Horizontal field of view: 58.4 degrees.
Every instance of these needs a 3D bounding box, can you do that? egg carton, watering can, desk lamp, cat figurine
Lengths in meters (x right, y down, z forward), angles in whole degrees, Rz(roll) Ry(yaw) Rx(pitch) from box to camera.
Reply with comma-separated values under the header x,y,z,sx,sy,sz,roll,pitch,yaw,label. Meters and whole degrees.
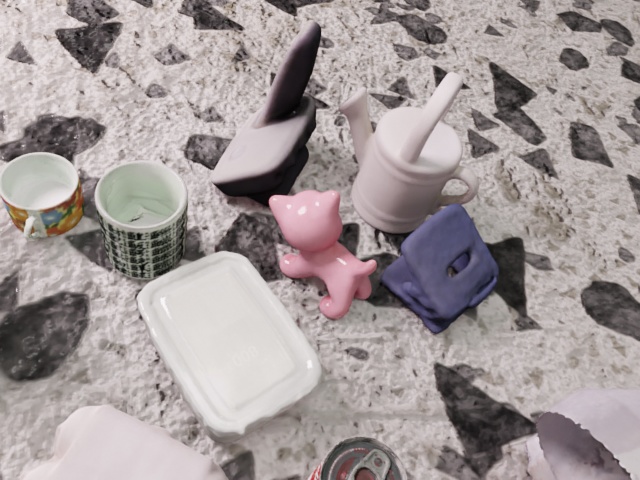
x,y,z,sx,sy,sz,roll,pitch,yaw,label
-0.147,0.196,0.438,0.150,0.069,0.107,25,53,3,egg carton
0.099,-0.104,0.637,0.173,0.194,0.101,15,53,-4,watering can
0.260,0.171,0.475,0.204,0.213,0.117,-20,63,-26,desk lamp
0.005,0.002,0.585,0.127,0.117,0.067,41,56,14,cat figurine

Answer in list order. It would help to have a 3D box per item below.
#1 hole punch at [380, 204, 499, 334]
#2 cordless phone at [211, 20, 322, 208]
x,y,z,sx,sy,sz,roll,pitch,yaw,label
0.139,0.029,0.619,0.109,0.091,0.101,-35,70,-32,hole punch
-0.051,-0.138,0.626,0.094,0.185,0.147,20,53,0,cordless phone
